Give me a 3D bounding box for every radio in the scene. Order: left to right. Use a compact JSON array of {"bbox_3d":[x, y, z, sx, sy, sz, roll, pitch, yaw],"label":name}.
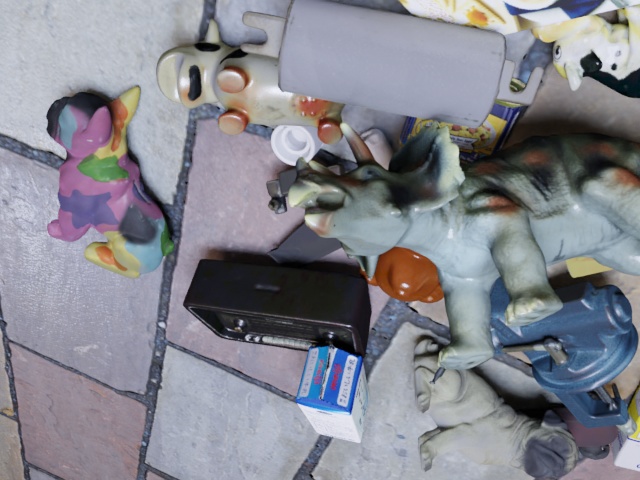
[{"bbox_3d":[-0.048,0.093,0.709,0.230,0.073,0.131,6,151,17],"label":"radio"}]

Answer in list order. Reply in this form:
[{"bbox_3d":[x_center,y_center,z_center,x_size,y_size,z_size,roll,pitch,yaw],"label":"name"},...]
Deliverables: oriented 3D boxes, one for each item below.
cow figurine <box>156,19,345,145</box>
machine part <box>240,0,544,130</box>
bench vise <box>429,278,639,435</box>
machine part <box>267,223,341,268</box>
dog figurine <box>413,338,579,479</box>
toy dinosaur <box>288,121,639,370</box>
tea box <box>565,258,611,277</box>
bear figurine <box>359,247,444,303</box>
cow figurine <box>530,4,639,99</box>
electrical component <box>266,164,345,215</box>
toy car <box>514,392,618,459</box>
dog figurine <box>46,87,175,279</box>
[{"bbox_3d":[-0.067,-0.162,0.538,0.195,0.127,0.085,4,128,0],"label":"cow figurine"},{"bbox_3d":[0.055,-0.142,0.435,0.243,0.079,0.079,11,129,-1],"label":"machine part"},{"bbox_3d":[0.273,0.142,0.625,0.224,0.129,0.240,-32,105,38],"label":"bench vise"},{"bbox_3d":[-0.001,-0.002,0.671,0.139,0.039,0.084,-29,116,33],"label":"machine part"},{"bbox_3d":[0.218,0.211,0.686,0.191,0.121,0.172,-5,89,8],"label":"dog figurine"},{"bbox_3d":[0.177,-0.025,0.413,0.405,0.192,0.131,-11,151,-8],"label":"toy dinosaur"},{"bbox_3d":[0.305,-0.037,0.491,0.170,0.098,0.068,-19,116,32],"label":"tea box"},{"bbox_3d":[0.104,0.007,0.583,0.120,0.132,0.195,22,124,7],"label":"bear figurine"},{"bbox_3d":[0.258,-0.155,0.444,0.168,0.068,0.098,7,133,17],"label":"cow figurine"},{"bbox_3d":[-0.014,-0.056,0.604,0.102,0.078,0.045,-9,84,20],"label":"electrical component"},{"bbox_3d":[0.295,0.255,0.738,0.202,0.053,0.089,-11,115,22],"label":"toy car"},{"bbox_3d":[-0.252,-0.077,0.668,0.191,0.108,0.219,31,127,-2],"label":"dog figurine"}]
